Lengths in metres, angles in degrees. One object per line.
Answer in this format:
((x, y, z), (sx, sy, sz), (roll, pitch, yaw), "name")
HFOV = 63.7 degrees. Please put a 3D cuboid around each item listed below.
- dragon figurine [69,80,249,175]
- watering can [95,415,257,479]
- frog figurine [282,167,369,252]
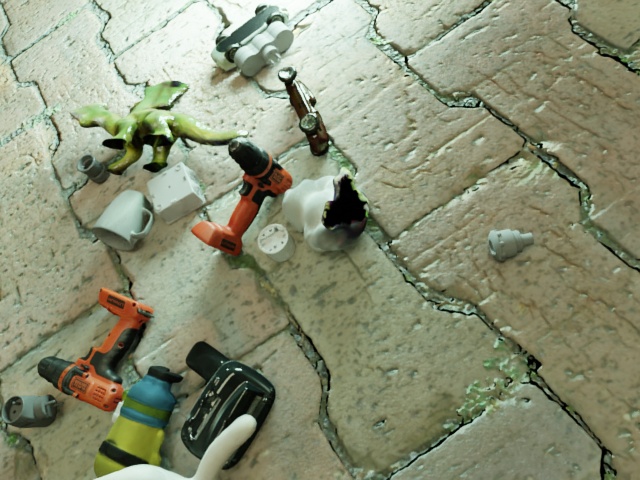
((-0.340, -0.266, 1.097), (0.410, 0.119, 0.248), (-5, 55, 6), "dragon figurine")
((-0.198, 0.349, 0.673), (0.347, 0.220, 0.106), (-27, 42, 5), "watering can")
((0.003, -0.044, 0.883), (0.158, 0.122, 0.139), (-15, 65, 52), "frog figurine")
